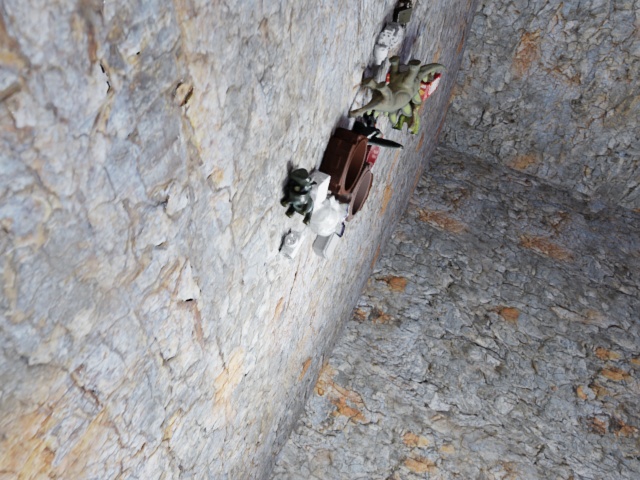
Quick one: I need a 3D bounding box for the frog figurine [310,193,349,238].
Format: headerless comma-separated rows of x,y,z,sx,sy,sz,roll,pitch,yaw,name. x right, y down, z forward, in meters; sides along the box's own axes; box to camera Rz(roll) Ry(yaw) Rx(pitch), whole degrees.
0.005,-0.083,1.648,0.159,0.125,0.136,13,111,-39,frog figurine

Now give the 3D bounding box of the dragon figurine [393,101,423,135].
0.416,-0.581,2.255,0.414,0.122,0.241,-82,-168,-79,dragon figurine
